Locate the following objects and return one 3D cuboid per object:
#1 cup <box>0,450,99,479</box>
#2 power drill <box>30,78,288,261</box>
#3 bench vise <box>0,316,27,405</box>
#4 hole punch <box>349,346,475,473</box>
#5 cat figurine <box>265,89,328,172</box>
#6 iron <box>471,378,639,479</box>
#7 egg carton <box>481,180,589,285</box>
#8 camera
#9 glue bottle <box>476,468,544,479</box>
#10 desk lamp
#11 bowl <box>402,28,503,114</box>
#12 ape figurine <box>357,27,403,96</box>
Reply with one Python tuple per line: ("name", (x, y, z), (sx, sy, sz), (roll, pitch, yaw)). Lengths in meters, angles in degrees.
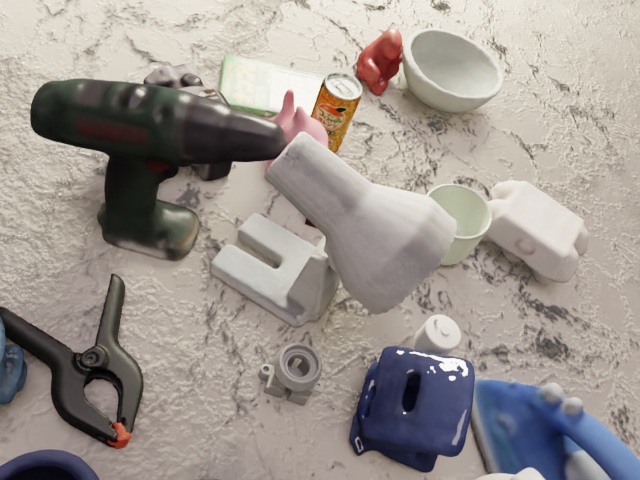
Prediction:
("cup", (-0.195, 0.219, 0.430), (0.118, 0.095, 0.091), (17, 52, -6))
("power drill", (-0.161, -0.070, 0.574), (0.230, 0.208, 0.075), (15, 52, -7))
("bench vise", (-0.335, 0.077, 0.405), (0.208, 0.219, 0.121), (-13, 61, -26))
("hole punch", (0.091, 0.163, 0.567), (0.101, 0.091, 0.109), (23, 52, -2))
("cat figurine", (-0.030, -0.132, 0.720), (0.067, 0.117, 0.127), (-3, 57, -20))
("iron", (0.249, 0.222, 0.547), (0.119, 0.141, 0.258), (-21, 65, -30))
("egg carton", (0.282, -0.011, 0.769), (0.150, 0.069, 0.107), (36, 53, 9))
("camera", (-0.185, -0.141, 0.685), (0.137, 0.100, 0.143), (-22, 65, -30))
("glue bottle", (0.179, 0.233, 0.495), (0.037, 0.173, 0.078), (-18, 63, -28))
("desk lamp", (0.005, 0.002, 0.576), (0.203, 0.213, 0.118), (30, 52, 4))
("bowl", (0.199, -0.256, 0.912), (0.168, 0.074, 0.167), (9, 54, -12))
("ape figurine", (0.099, -0.285, 0.888), (0.078, 0.092, 0.076), (-16, 62, -27))
